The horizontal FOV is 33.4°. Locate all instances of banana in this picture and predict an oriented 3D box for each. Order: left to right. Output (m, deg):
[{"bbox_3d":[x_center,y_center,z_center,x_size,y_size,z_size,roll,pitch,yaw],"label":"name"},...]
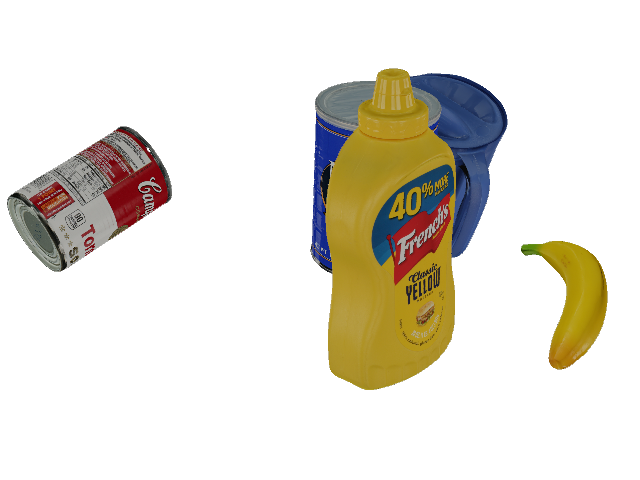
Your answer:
[{"bbox_3d":[0.238,0.052,1.008,0.070,0.037,0.197,-28,25,17],"label":"banana"}]

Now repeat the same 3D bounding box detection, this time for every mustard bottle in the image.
[{"bbox_3d":[0.044,-0.010,0.648,0.058,0.192,0.096,22,36,40],"label":"mustard bottle"}]

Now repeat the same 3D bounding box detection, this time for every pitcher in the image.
[{"bbox_3d":[0.117,-0.051,1.192,0.145,0.243,0.149,23,44,11],"label":"pitcher"}]

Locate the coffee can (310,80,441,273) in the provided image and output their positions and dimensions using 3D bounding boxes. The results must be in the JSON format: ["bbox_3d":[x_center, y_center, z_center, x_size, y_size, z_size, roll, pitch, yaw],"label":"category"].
[{"bbox_3d":[0.044,-0.051,0.897,0.103,0.140,0.103,2,29,-1],"label":"coffee can"}]

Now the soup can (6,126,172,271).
[{"bbox_3d":[-0.171,-0.031,0.792,0.102,0.068,0.069,-37,19,-28],"label":"soup can"}]
